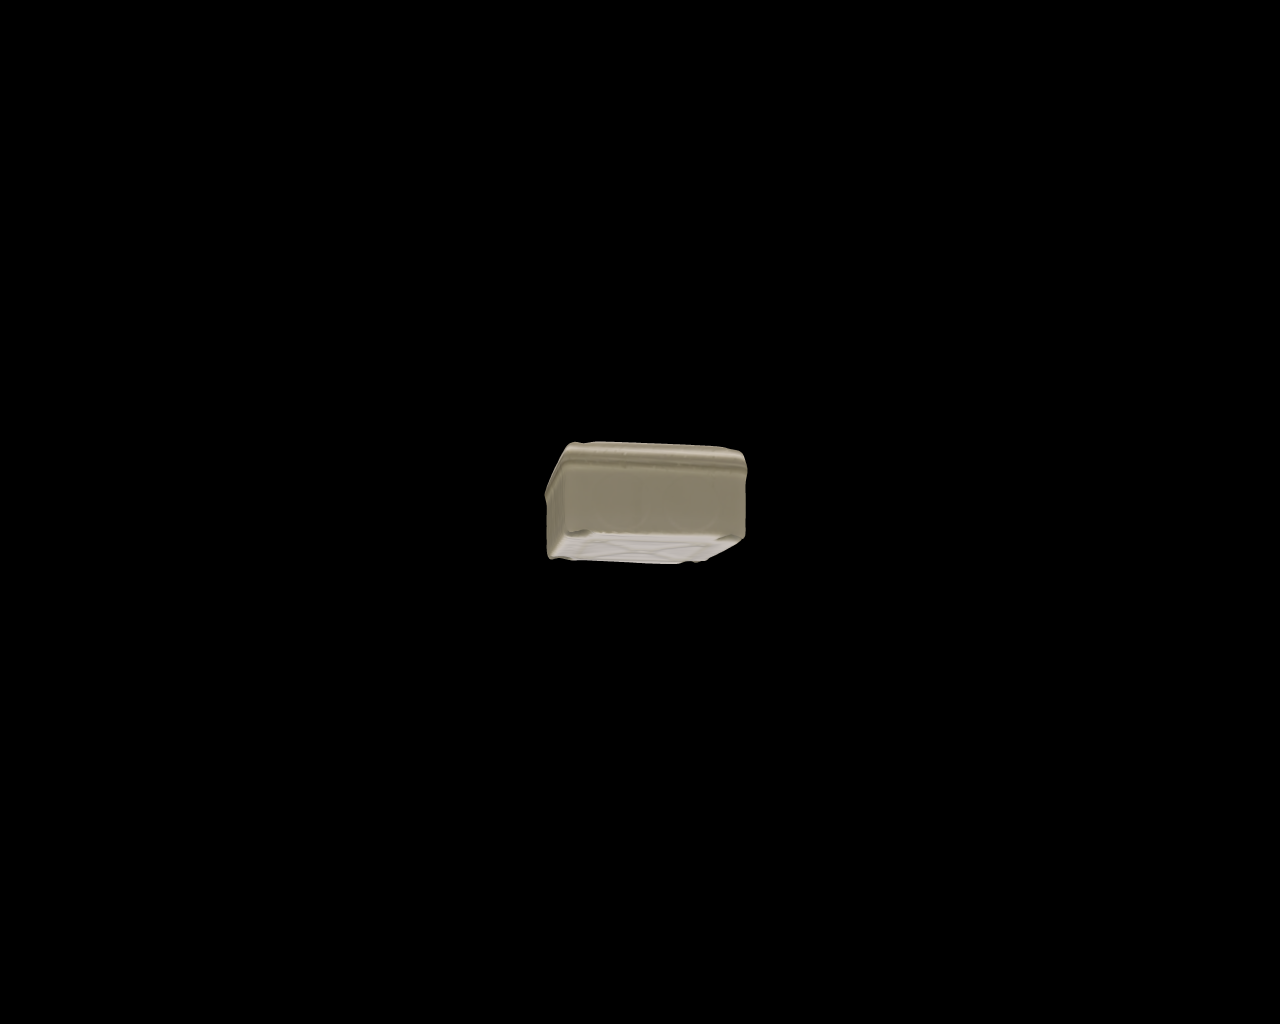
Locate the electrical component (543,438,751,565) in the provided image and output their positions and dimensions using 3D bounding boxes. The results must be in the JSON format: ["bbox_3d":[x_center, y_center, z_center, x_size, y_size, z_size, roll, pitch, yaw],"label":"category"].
[{"bbox_3d":[0.001,-0.003,0.650,0.109,0.056,0.108,2,-12,-11],"label":"electrical component"}]
